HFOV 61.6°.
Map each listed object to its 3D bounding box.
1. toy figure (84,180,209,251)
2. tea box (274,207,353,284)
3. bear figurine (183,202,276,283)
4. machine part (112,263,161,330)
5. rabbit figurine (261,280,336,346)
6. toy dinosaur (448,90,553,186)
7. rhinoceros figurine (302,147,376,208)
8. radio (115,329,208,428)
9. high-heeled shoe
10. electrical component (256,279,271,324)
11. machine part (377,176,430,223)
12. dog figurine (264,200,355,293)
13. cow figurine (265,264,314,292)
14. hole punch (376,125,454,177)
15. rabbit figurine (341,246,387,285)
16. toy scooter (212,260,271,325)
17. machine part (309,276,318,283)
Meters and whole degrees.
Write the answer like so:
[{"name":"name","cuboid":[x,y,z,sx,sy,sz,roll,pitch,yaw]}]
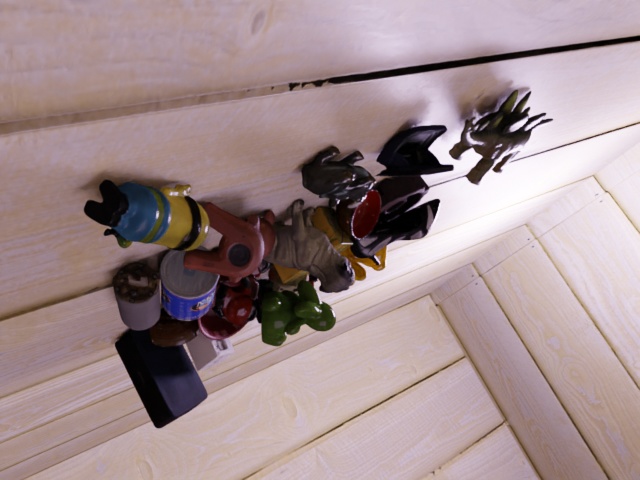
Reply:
[{"name":"toy figure","cuboid":[-0.225,-0.028,0.725,0.082,0.089,0.180,-26,168,18]},{"name":"tea box","cuboid":[-0.025,0.013,1.172,0.169,0.098,0.068,-38,162,25]},{"name":"bear figurine","cuboid":[-0.144,-0.005,0.938,0.196,0.132,0.120,-94,-155,-76]},{"name":"machine part","cuboid":[-0.333,0.107,0.984,0.079,0.079,0.243,-21,163,-24]},{"name":"rabbit figurine","cuboid":[-0.045,0.158,1.221,0.170,0.121,0.159,4,141,-3]},{"name":"toy dinosaur","cuboid":[0.369,-0.218,1.126,0.471,0.105,0.198,-23,158,-51]},{"name":"rhinoceros figurine","cuboid":[0.039,-0.102,0.968,0.112,0.073,0.190,-37,162,23]},{"name":"radio","cuboid":[-0.372,0.310,1.273,0.073,0.229,0.131,-37,167,28]},{"name":"high-heeled shoe","cuboid":[0.171,-0.043,1.235,0.249,0.086,0.145,-45,135,-8]},{"name":"electrical component","cuboid":[-0.125,0.168,1.410,0.058,0.134,0.115,-33,165,26]},{"name":"machine part","cuboid":[0.166,-0.091,1.247,0.179,0.056,0.179,-27,165,-8]},{"name":"dog figurine","cuboid":[-0.040,0.041,1.065,0.172,0.190,0.121,-33,163,21]},{"name":"cow figurine","cuboid":[-0.079,0.092,1.332,0.127,0.085,0.195,0,169,-12]},{"name":"hole punch","cuboid":[0.178,-0.165,1.019,0.142,0.092,0.116,-18,-168,-41]},{"name":"rabbit figurine","cuboid":[0.074,0.032,1.352,0.173,0.162,0.122,-1,166,-23]},{"name":"toy scooter","cuboid":[-0.187,0.103,1.160,0.135,0.075,0.183,3,112,-42]},{"name":"machine part","cuboid":[-0.005,0.072,1.425,0.039,0.084,0.139,-41,177,-42]}]
